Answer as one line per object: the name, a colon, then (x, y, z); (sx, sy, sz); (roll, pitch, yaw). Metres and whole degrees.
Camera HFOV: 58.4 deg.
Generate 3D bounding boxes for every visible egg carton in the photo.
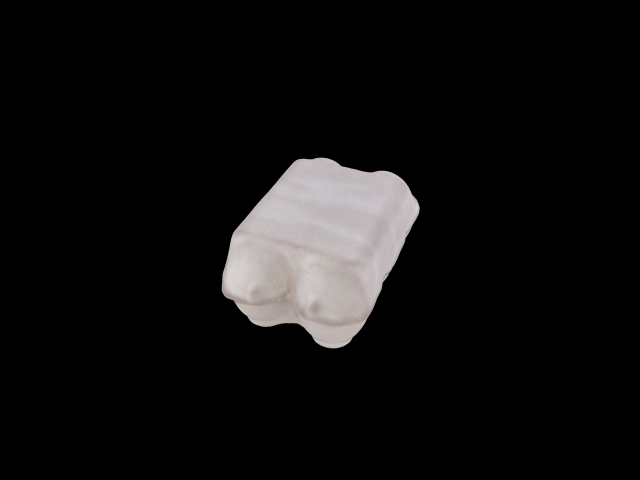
egg carton: (0.004, 0.001, 0.400); (0.107, 0.069, 0.150); (14, 42, 17)
